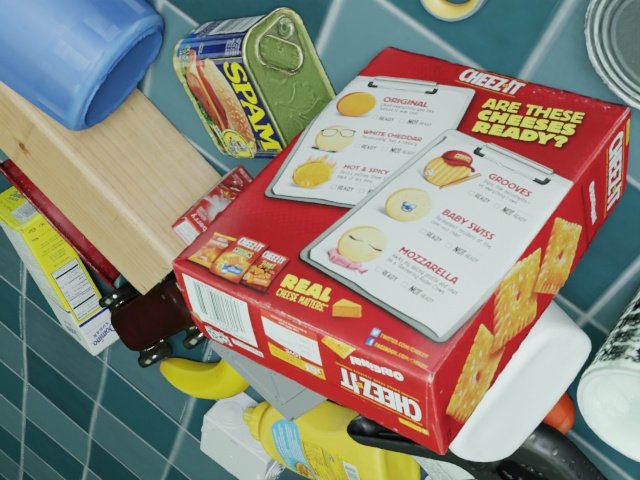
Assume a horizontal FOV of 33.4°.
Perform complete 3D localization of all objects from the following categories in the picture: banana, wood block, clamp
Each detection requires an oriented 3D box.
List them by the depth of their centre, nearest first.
[{"bbox_3d":[0.114,0.148,0.766,0.210,0.036,0.165,32,146,7],"label":"clamp"},{"bbox_3d":[-0.176,-0.066,0.879,0.206,0.090,0.091,47,148,-5],"label":"wood block"},{"bbox_3d":[-0.106,0.128,1.075,0.198,0.037,0.069,-35,79,55],"label":"banana"}]

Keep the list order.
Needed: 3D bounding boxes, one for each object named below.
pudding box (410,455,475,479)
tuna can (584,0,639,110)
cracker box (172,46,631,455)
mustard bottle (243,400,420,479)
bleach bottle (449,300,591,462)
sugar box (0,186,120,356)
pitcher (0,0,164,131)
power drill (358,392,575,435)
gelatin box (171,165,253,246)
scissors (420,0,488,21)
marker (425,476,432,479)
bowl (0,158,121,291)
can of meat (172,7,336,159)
[{"bbox_3d":[0.138,0.188,0.878,0.090,0.039,0.114,48,149,-9],"label":"pudding box"},{"bbox_3d":[0.175,-0.102,0.518,0.086,0.033,0.086,28,144,22],"label":"tuna can"},{"bbox_3d":[0.051,-0.007,0.591,0.164,0.213,0.072,21,143,31],"label":"cracker box"},{"bbox_3d":[0.000,0.189,1.005,0.192,0.058,0.096,10,133,40],"label":"mustard bottle"},{"bbox_3d":[0.055,0.019,0.681,0.068,0.103,0.251,20,-159,-44],"label":"bleach bottle"},{"bbox_3d":[-0.276,0.032,1.120,0.093,0.048,0.176,29,150,49],"label":"sugar box"},{"bbox_3d":[-0.230,-0.199,0.768,0.243,0.145,0.149,38,159,1],"label":"pitcher"},{"bbox_3d":[0.078,0.082,0.806,0.188,0.057,0.184,-15,116,53],"label":"power drill"},{"bbox_3d":[-0.061,-0.003,0.842,0.089,0.073,0.030,49,144,-9],"label":"gelatin box"},{"bbox_3d":[0.101,-0.165,0.544,0.202,0.016,0.096,0,129,47],"label":"scissors"},{"bbox_3d":[0.095,0.255,1.015,0.020,0.020,0.121,34,146,14],"label":"marker"},{"bbox_3d":[-0.222,-0.029,0.971,0.162,0.055,0.162,46,171,9],"label":"bowl"},{"bbox_3d":[-0.043,-0.103,0.729,0.084,0.057,0.102,6,132,47],"label":"can of meat"}]
